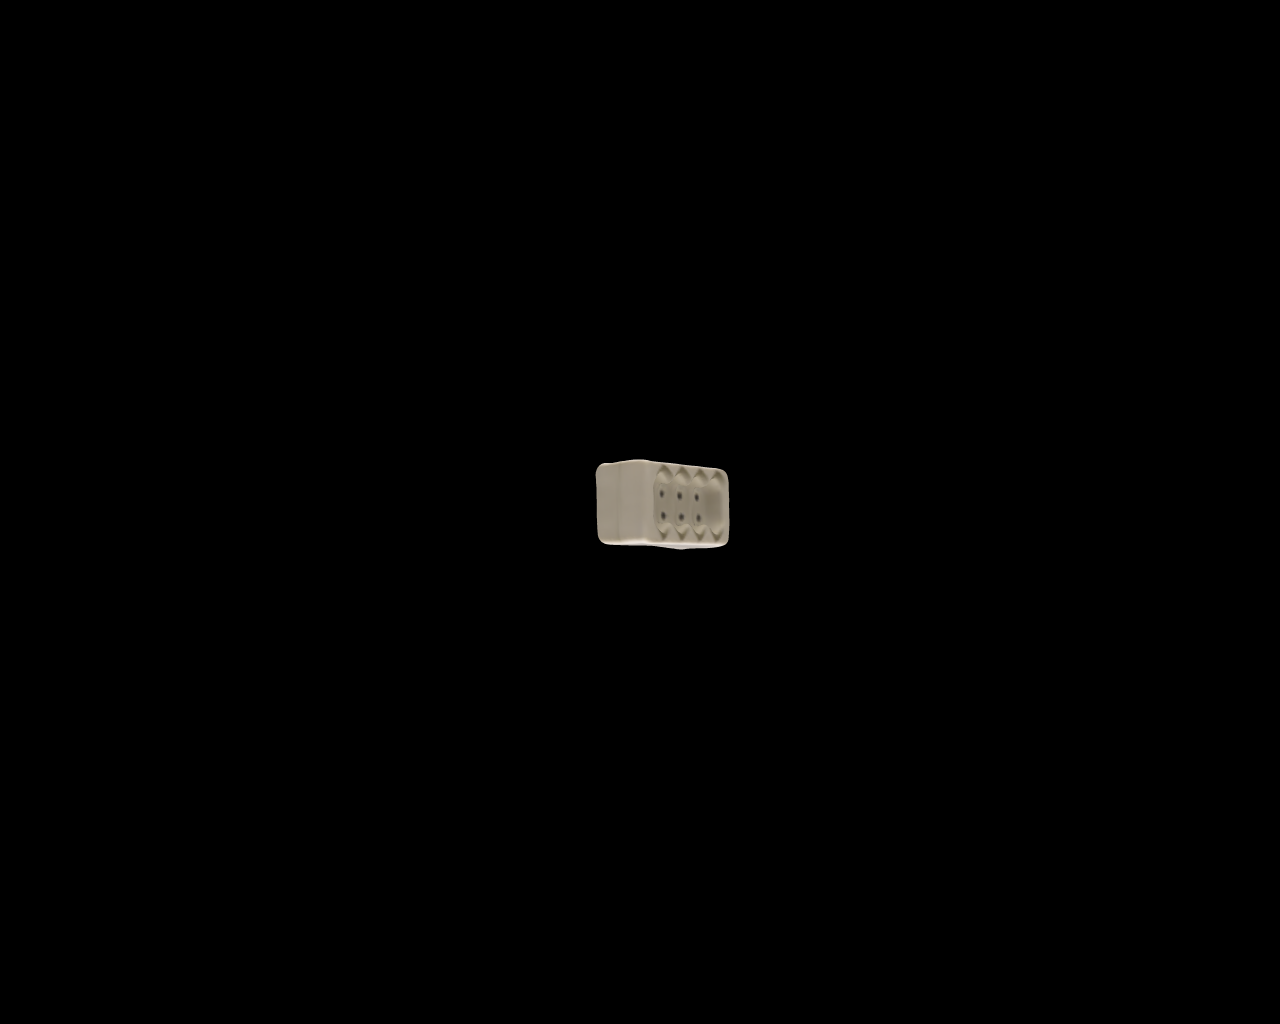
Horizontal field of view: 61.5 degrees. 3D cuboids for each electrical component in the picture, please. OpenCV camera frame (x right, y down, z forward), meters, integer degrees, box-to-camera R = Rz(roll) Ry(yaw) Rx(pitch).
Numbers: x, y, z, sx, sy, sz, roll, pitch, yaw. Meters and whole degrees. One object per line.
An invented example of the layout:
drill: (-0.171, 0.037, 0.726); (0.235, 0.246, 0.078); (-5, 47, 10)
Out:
electrical component: (0.001, -0.003, 0.650); (0.075, 0.047, 0.083); (-4, -6, 39)
